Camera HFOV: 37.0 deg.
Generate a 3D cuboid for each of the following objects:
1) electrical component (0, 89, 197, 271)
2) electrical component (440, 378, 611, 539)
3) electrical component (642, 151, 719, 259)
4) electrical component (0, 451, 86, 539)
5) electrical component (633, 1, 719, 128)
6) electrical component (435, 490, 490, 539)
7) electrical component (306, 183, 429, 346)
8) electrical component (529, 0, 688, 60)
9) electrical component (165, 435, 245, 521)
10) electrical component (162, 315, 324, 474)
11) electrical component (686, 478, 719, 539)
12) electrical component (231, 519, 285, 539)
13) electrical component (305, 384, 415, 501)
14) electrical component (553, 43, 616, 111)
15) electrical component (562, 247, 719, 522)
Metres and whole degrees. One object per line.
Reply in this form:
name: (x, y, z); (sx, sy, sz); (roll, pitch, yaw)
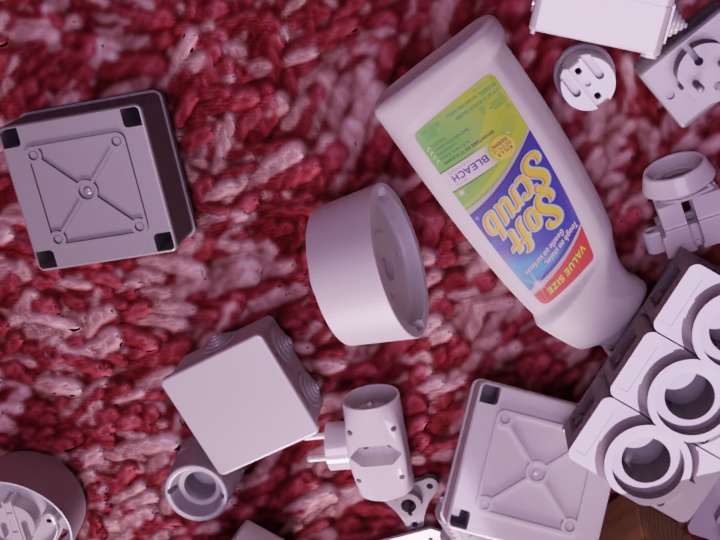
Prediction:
electrical component: (-0.183, -0.063, 0.760); (0.109, 0.056, 0.108); (-8, 108, 11)
electrical component: (0.123, 0.143, 0.773); (0.109, 0.056, 0.108); (14, 85, 2)
electrical component: (0.217, -0.045, 0.719); (0.066, 0.048, 0.055); (-19, 114, 14)
electrical component: (-0.272, 0.196, 0.862); (0.099, 0.064, 0.099); (2, 110, 7)
electrical component: (0.215, -0.126, 0.672); (0.066, 0.076, 0.047); (-39, 100, 18)
electrical component: (0.085, 0.203, 0.828); (0.043, 0.043, 0.081); (-27, 104, 16)
electrical component: (0.000, 0.000, 0.734); (0.060, 0.108, 0.108); (-14, 107, 19)
electrical component: (0.158, -0.171, 0.669); (0.096, 0.061, 0.061); (13, 110, 6)
electrical component: (-0.122, 0.162, 0.839); (0.055, 0.047, 0.055); (2, 110, 7)
electrical component: (-0.085, 0.092, 0.807); (0.100, 0.048, 0.099); (-26, 104, 16)
electrical component: (0.286, 0.174, 0.783); (0.089, 0.055, 0.050); (18, 111, 1)
electrical component: (-0.102, 0.245, 0.837); (0.060, 0.108, 0.108); (35, 111, 1)
electrical component: (-0.003, 0.131, 0.813); (0.079, 0.043, 0.077); (-7, 109, 10)
electrical component: (0.147, -0.125, 0.698); (0.040, 0.046, 0.040); (2, 110, 7)
electrical component: (0.210, 0.075, 0.696); (0.089, 0.061, 0.150); (30, 104, 0)
